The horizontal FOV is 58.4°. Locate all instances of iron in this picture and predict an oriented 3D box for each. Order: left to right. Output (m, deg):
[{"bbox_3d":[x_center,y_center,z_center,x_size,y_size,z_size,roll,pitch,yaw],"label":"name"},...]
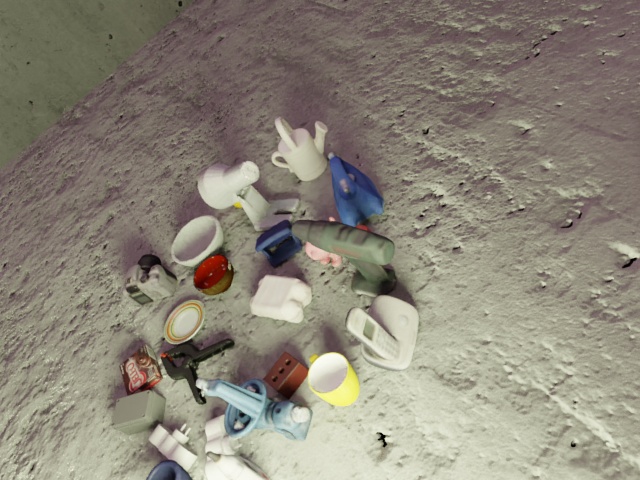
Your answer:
[{"bbox_3d":[0.064,-0.148,1.437,0.118,0.142,0.257,-31,43,9],"label":"iron"}]

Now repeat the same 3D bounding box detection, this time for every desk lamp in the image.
[{"bbox_3d":[-0.195,-0.126,1.543,0.202,0.214,0.118,-4,53,32],"label":"desk lamp"}]

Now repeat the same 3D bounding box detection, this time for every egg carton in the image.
[{"bbox_3d":[-0.092,0.139,1.354,0.149,0.070,0.107,3,57,36],"label":"egg carton"}]

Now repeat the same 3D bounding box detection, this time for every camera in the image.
[{"bbox_3d":[-0.490,0.099,1.639,0.143,0.101,0.136,-19,46,21],"label":"camera"}]

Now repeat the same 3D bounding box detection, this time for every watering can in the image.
[{"bbox_3d":[-0.059,-0.267,1.583,0.173,0.195,0.100,-41,42,-2],"label":"watering can"}]

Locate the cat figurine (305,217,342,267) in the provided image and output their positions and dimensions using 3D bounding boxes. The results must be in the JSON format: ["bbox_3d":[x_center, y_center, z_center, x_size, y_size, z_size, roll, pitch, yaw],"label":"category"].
[{"bbox_3d":[0.012,0.005,1.360,0.067,0.118,0.128,11,62,40],"label":"cat figurine"}]

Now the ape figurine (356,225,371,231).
[{"bbox_3d":[0.106,0.001,1.318,0.076,0.092,0.078,-15,48,24],"label":"ape figurine"}]

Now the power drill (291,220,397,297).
[{"bbox_3d":[0.069,0.036,1.227,0.228,0.209,0.076,7,59,38],"label":"power drill"}]

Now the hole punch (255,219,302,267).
[{"bbox_3d":[-0.116,-0.003,1.475,0.108,0.091,0.101,-33,43,6],"label":"hole punch"}]

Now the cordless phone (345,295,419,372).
[{"bbox_3d":[0.115,0.158,1.108,0.093,0.186,0.147,-7,52,30],"label":"cordless phone"}]

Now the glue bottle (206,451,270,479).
[{"bbox_3d":[-0.158,0.430,1.075,0.077,0.174,0.037,22,69,44],"label":"glue bottle"}]

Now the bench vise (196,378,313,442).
[{"bbox_3d":[-0.125,0.313,1.118,0.207,0.220,0.121,-20,46,20],"label":"bench vise"}]

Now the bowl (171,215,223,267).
[{"bbox_3d":[-0.334,0.015,1.622,0.167,0.075,0.167,-19,46,21],"label":"bowl"}]

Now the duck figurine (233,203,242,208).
[{"bbox_3d":[-0.244,-0.148,1.690,0.104,0.086,0.077,3,57,36],"label":"duck figurine"}]

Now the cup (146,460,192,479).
[{"bbox_3d":[-0.303,0.515,1.162,0.118,0.095,0.091,-41,42,-2],"label":"cup"}]
